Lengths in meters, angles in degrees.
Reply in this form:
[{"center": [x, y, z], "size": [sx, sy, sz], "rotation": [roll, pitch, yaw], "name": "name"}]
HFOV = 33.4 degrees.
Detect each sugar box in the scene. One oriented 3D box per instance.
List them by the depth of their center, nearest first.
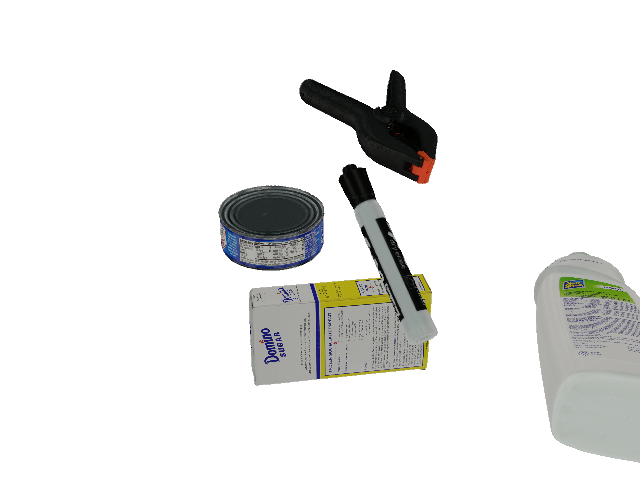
[{"center": [0.019, 0.087, 1.054], "size": [0.176, 0.093, 0.048], "rotation": [-3, 26, -6], "name": "sugar box"}]

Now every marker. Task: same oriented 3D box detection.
[{"center": [0.040, 0.006, 0.656], "size": [0.020, 0.121, 0.020], "rotation": [-20, -19, -7], "name": "marker"}]

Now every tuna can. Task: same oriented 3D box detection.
[{"center": [-0.039, -0.011, 0.870], "size": [0.086, 0.034, 0.086], "rotation": [0, 31, 0], "name": "tuna can"}]

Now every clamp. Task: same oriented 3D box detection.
[{"center": [0.053, -0.117, 1.059], "size": [0.120, 0.039, 0.171], "rotation": [-9, 41, -16], "name": "clamp"}]

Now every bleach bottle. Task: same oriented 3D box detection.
[{"center": [0.218, 0.071, 0.821], "size": [0.102, 0.068, 0.250], "rotation": [9, 23, 5], "name": "bleach bottle"}]
